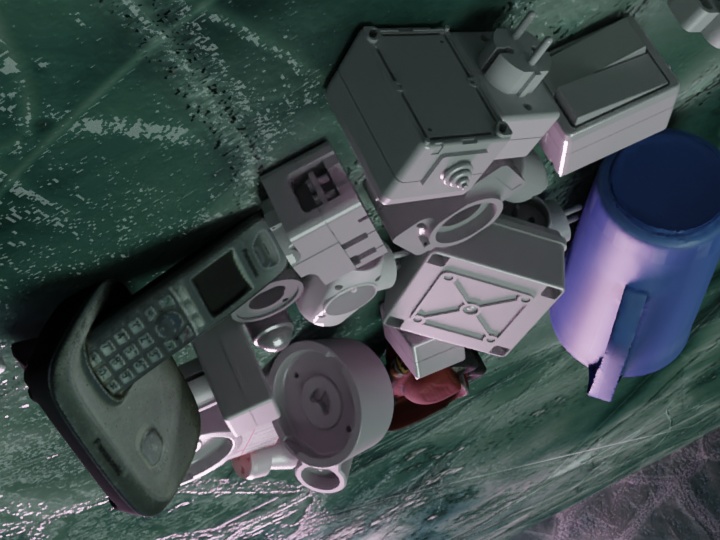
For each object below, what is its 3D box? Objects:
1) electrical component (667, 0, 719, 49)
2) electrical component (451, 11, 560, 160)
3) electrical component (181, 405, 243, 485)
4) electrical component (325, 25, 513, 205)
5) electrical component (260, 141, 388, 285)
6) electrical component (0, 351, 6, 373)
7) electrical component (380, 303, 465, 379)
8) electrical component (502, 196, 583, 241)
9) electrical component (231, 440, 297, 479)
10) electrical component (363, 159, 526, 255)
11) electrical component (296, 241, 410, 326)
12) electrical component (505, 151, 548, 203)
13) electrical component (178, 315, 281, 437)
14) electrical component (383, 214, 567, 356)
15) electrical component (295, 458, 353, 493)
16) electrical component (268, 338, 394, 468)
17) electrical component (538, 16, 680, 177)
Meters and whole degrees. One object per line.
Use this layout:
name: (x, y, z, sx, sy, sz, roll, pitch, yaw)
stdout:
electrical component: (0.233, -0.173, 0.649, 0.078, 0.058, 0.057, -10, 155, -35)
electrical component: (0.082, -0.111, 0.604, 0.047, 0.065, 0.076, -10, 152, -35)
electrical component: (-0.156, 0.131, 0.869, 0.108, 0.060, 0.108, -22, 157, -10)
electrical component: (0.031, -0.077, 0.582, 0.062, 0.096, 0.061, -10, 152, -34)
electrical component: (-0.025, -0.032, 0.677, 0.056, 0.050, 0.089, -28, 157, 2)
electrical component: (-0.259, 0.048, 0.595, 0.100, 0.048, 0.100, -30, 157, 8)
electrical component: (0.050, 0.037, 0.898, 0.047, 0.065, 0.076, -21, 128, -14)
electrical component: (0.143, -0.032, 0.867, 0.079, 0.043, 0.077, -23, 157, -9)
electrical component: (-0.094, 0.180, 1.063, 0.055, 0.045, 0.045, -8, 151, -37)
electrical component: (0.058, -0.053, 0.714, 0.089, 0.055, 0.050, -34, 156, 16)
electrical component: (0.000, 0.000, 0.780, 0.079, 0.044, 0.077, -13, 154, -29)
electrical component: (0.112, -0.067, 0.763, 0.040, 0.040, 0.078, -38, 156, 25)
electrical component: (-0.110, 0.080, 0.781, 0.076, 0.083, 0.047, -24, 157, -7)
electrical component: (0.085, 0.007, 0.816, 0.109, 0.056, 0.108, 16, 143, -12)
electrical component: (-0.030, 0.145, 1.034, 0.052, 0.073, 0.138, 9, 135, 7)
electrical component: (-0.020, 0.109, 0.917, 0.060, 0.108, 0.108, -9, 152, -49)
electrical component: (0.156, -0.114, 0.682, 0.096, 0.061, 0.061, -25, 157, -5)
